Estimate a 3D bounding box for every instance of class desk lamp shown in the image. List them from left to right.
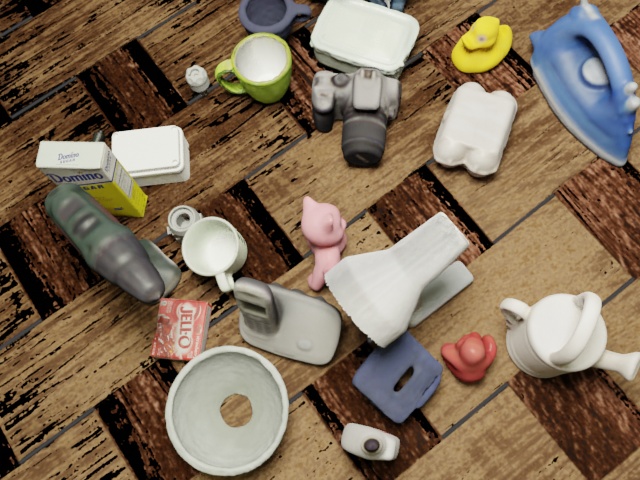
[{"bbox_3d":[0.113,0.049,0.762,0.203,0.213,0.118,-36,74,-8],"label":"desk lamp"}]

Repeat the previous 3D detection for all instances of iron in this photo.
[{"bbox_3d":[0.429,-0.251,0.876,0.118,0.141,0.258,-21,73,-3],"label":"iron"}]

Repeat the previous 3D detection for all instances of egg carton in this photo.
[{"bbox_3d":[0.243,-0.174,0.900,0.107,0.069,0.150,19,75,8],"label":"egg carton"}]

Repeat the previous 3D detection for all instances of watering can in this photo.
[{"bbox_3d":[0.322,0.122,0.739,0.172,0.194,0.101,7,73,5],"label":"watering can"}]

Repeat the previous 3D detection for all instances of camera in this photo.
[{"bbox_3d":[0.054,-0.194,0.899,0.143,0.101,0.137,4,73,4],"label":"camera"}]

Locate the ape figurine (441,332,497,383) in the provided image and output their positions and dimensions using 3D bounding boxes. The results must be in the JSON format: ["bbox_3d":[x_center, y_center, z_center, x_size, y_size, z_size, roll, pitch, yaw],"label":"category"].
[{"bbox_3d":[0.207,0.156,0.788,0.077,0.092,0.076,8,73,6],"label":"ape figurine"}]

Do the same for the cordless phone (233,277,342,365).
[{"bbox_3d":[-0.045,0.103,0.769,0.147,0.185,0.094,13,74,7],"label":"cordless phone"}]

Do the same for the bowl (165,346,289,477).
[{"bbox_3d":[-0.122,0.234,0.790,0.167,0.075,0.167,-1,73,3],"label":"bowl"}]

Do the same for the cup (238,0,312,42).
[{"bbox_3d":[-0.070,-0.359,0.959,0.117,0.095,0.091,-3,73,2],"label":"cup"}]

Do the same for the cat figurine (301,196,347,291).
[{"bbox_3d":[0.008,0.003,0.832,0.067,0.118,0.128,-6,73,1],"label":"cat figurine"}]

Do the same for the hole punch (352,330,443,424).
[{"bbox_3d":[0.109,0.185,0.785,0.101,0.091,0.109,39,79,13],"label":"hole punch"}]

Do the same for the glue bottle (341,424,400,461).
[{"bbox_3d":[0.065,0.257,0.722,0.078,0.173,0.037,11,74,7],"label":"glue bottle"}]

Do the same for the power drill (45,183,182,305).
[{"bbox_3d":[-0.269,0.022,0.793,0.229,0.208,0.076,40,79,13],"label":"power drill"}]

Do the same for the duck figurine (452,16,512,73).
[{"bbox_3d":[0.271,-0.331,0.938,0.104,0.086,0.077,-26,73,-5],"label":"duck figurine"}]

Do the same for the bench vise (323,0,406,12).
[{"bbox_3d":[0.073,-0.470,0.921,0.207,0.220,0.121,-8,72,1],"label":"bench vise"}]
